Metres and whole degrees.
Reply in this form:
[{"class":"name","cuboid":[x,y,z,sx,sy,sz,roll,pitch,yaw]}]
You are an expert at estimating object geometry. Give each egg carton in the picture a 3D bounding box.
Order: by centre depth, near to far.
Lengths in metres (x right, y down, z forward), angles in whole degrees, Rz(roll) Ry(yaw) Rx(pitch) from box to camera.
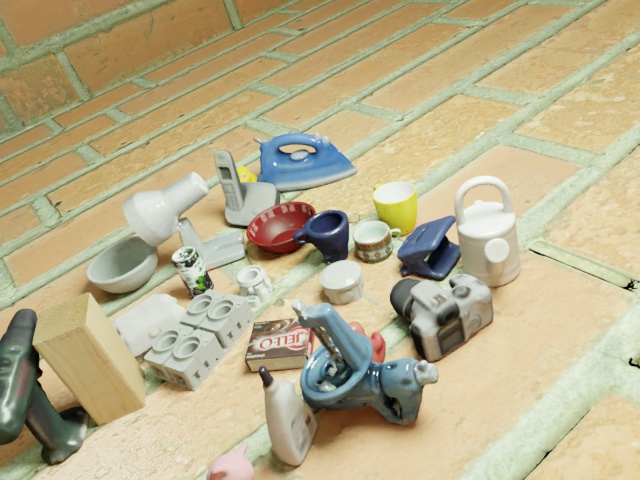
[{"class":"egg carton","cuboid":[-0.332,0.171,1.112,0.150,0.069,0.107,-35,37,-22]}]

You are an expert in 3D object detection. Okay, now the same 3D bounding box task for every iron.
[{"class":"iron","cuboid":[-0.044,-0.215,1.450,0.257,0.142,0.118,-6,36,19]}]

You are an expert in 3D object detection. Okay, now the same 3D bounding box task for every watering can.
[{"class":"watering can","cuboid":[0.285,-0.019,0.969,0.101,0.194,0.172,-25,34,-8]}]

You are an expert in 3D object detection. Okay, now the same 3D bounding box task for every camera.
[{"class":"camera","cuboid":[0.186,0.101,0.933,0.143,0.101,0.136,-30,36,-16]}]

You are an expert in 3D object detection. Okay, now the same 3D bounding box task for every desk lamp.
[{"class":"desk lamp","cuboid":[-0.295,-0.036,1.256,0.203,0.214,0.117,-20,34,-1]}]

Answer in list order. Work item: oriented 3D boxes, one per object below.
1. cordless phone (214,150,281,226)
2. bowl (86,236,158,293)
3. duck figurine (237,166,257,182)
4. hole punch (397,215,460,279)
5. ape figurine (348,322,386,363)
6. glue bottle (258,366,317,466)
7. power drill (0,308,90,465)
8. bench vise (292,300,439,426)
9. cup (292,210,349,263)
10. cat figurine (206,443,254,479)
[{"class":"cordless phone","cuboid":[-0.175,-0.124,1.348,0.147,0.185,0.094,3,40,29]},{"class":"bowl","cuboid":[-0.436,0.068,1.303,0.167,0.075,0.167,-13,35,9]},{"class":"duck figurine","cuboid":[-0.193,-0.152,1.483,0.077,0.086,0.104,-9,35,14]},{"class":"hole punch","cuboid":[0.199,0.008,1.066,0.100,0.091,0.109,10,44,36]},{"class":"ape figurine","cuboid":[0.062,0.166,0.909,0.077,0.092,0.076,-11,35,12]},{"class":"glue bottle","cuboid":[-0.052,0.234,0.796,0.037,0.173,0.078,2,39,28]},{"class":"power drill","cuboid":[-0.465,0.253,0.937,0.075,0.209,0.229,-18,34,2]},{"class":"bench vise","cuboid":[0.054,0.159,0.809,0.207,0.220,0.121,-13,35,9]},{"class":"cup","cuboid":[0.011,0.004,1.159,0.117,0.095,0.091,-19,34,0]},{"class":"cat figurine","cuboid":[-0.131,0.333,0.746,0.128,0.118,0.067,-32,36,-18]}]
